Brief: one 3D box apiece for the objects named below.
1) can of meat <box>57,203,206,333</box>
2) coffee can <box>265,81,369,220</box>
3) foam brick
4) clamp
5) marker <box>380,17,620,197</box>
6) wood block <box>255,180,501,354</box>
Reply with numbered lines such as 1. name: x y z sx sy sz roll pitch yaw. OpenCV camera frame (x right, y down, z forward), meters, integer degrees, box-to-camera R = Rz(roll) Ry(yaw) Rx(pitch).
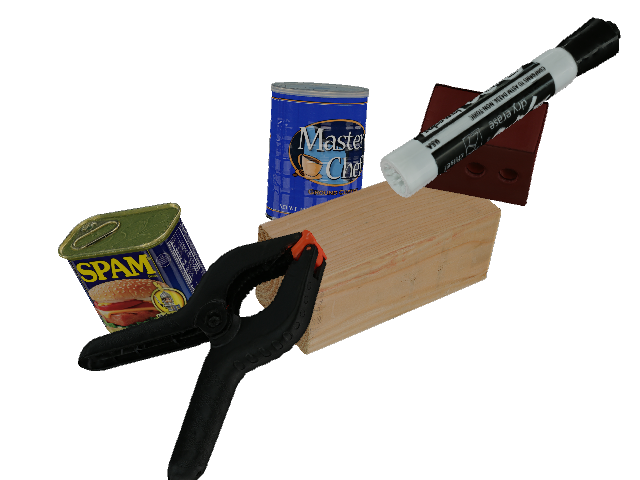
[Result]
1. can of meat: -0.143 0.024 0.848 0.102 0.084 0.057 -8 33 24
2. coffee can: -0.004 -0.093 1.127 0.103 0.140 0.103 3 12 -1
3. foam brick: 0.107 -0.064 0.715 0.078 0.051 0.053 11 -40 11
4. clamp: -0.059 0.067 0.662 0.171 0.120 0.039 -37 -25 1
5. marker: 0.077 -0.057 0.439 0.121 0.020 0.020 -34 11 -16
6. wood block: 0.052 0.013 0.977 0.205 0.090 0.091 -20 46 -28
